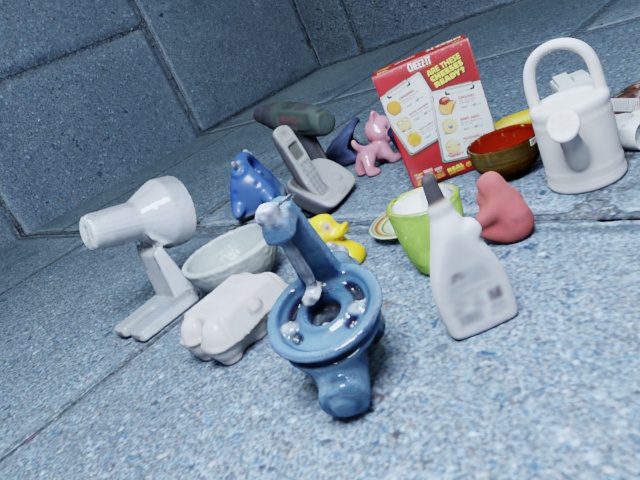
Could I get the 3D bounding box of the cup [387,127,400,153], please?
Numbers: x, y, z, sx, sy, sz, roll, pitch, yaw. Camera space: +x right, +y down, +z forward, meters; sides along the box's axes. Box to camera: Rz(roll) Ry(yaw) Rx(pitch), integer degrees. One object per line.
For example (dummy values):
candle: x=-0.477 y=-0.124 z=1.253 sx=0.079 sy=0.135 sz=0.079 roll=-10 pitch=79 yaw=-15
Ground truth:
cup: x=0.198 y=-0.188 z=1.091 sx=0.117 sy=0.095 sz=0.092 roll=-18 pitch=22 yaw=18

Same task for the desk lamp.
desk lamp: x=-0.285 y=0.022 z=0.952 sx=0.117 sy=0.214 sz=0.204 roll=-3 pitch=30 yaw=45

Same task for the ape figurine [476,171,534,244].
ape figurine: x=0.224 y=-0.045 z=0.717 sx=0.078 sy=0.092 sz=0.076 roll=-29 pitch=21 yaw=-12

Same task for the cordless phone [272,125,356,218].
cordless phone: x=-0.017 y=-0.149 z=1.107 sx=0.094 sy=0.185 sz=0.148 roll=-11 pitch=24 yaw=32

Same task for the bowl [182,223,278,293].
bowl: x=-0.135 y=0.042 z=0.935 sx=0.167 sy=0.075 sz=0.167 roll=-21 pitch=21 yaw=9

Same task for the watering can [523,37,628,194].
watering can: x=0.328 y=-0.164 z=0.743 sx=0.100 sy=0.194 sz=0.173 roll=-20 pitch=21 yaw=12

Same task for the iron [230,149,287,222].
iron: x=-0.156 y=-0.145 z=1.316 sx=0.118 sy=0.142 sz=0.258 roll=-22 pitch=21 yaw=7

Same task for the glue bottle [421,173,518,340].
glue bottle: x=0.135 y=0.013 z=0.562 sx=0.078 sy=0.173 sz=0.037 roll=-24 pitch=21 yaw=3

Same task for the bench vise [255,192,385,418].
bench vise: x=-0.010 y=0.043 z=0.585 sx=0.121 sy=0.220 sz=0.207 roll=-26 pitch=21 yaw=-2

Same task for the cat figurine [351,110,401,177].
cat figurine: x=0.115 y=-0.211 z=1.208 sx=0.128 sy=0.118 sz=0.067 roll=-36 pitch=23 yaw=-28

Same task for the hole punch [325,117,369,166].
hole punch: x=0.058 y=-0.229 z=1.352 sx=0.101 sy=0.091 sz=0.109 roll=-17 pitch=22 yaw=20

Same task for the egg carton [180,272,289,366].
egg carton: x=-0.112 y=0.101 z=0.772 sx=0.107 sy=0.069 sz=0.150 roll=-4 pitch=29 yaw=44

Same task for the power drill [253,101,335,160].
power drill: x=-0.040 y=-0.203 z=1.232 sx=0.076 sy=0.209 sz=0.228 roll=-38 pitch=24 yaw=-31

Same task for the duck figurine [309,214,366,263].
duck figurine: x=0.008 y=0.003 z=0.853 sx=0.104 sy=0.086 sz=0.078 roll=-12 pitch=24 yaw=31
